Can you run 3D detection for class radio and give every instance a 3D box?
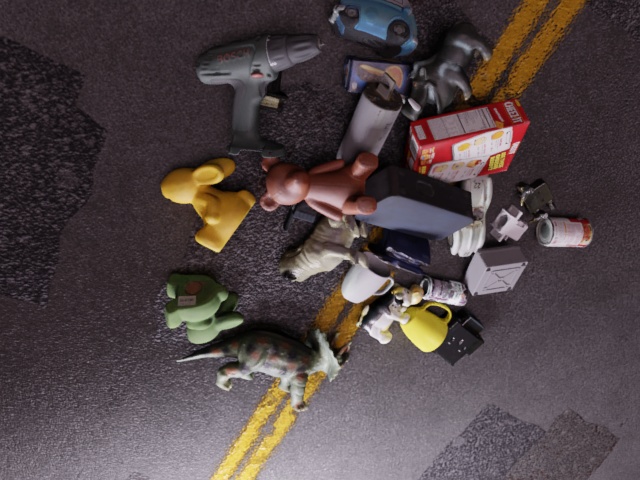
[{"bbox_3d":[0.191,-0.070,1.086,0.229,0.073,0.131,12,154,-28],"label":"radio"}]

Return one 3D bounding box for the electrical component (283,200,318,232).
[{"bbox_3d":[-0.034,-0.068,1.101,0.048,0.075,0.119,15,109,-16],"label":"electrical component"}]

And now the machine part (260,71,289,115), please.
[{"bbox_3d":[-0.094,-0.302,0.991,0.084,0.039,0.138,8,118,-5],"label":"machine part"}]

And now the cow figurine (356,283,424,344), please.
[{"bbox_3d":[0.162,0.156,1.259,0.098,0.068,0.167,33,106,-17],"label":"cow figurine"}]

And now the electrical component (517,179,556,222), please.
[{"bbox_3d":[0.481,-0.088,1.197,0.078,0.045,0.102,-29,118,7],"label":"electrical component"}]

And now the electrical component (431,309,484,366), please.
[{"bbox_3d":[0.337,0.236,1.333,0.114,0.058,0.134,35,107,-27],"label":"electrical component"}]

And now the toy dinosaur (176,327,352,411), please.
[{"bbox_3d":[-0.111,0.265,1.243,0.405,0.131,0.192,17,101,-13],"label":"toy dinosaur"}]

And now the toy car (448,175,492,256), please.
[{"bbox_3d":[0.331,-0.052,1.183,0.073,0.056,0.201,-4,117,-8],"label":"toy car"}]

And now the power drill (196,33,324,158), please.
[{"bbox_3d":[-0.102,-0.250,0.942,0.232,0.086,0.207,5,116,17],"label":"power drill"}]

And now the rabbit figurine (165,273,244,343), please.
[{"bbox_3d":[-0.253,0.155,1.176,0.159,0.121,0.170,-10,137,-12],"label":"rabbit figurine"}]

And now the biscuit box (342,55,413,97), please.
[{"bbox_3d":[0.148,-0.306,1.017,0.203,0.059,0.062,1,116,-11],"label":"biscuit box"}]

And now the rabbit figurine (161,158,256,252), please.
[{"bbox_3d":[-0.223,-0.082,1.041,0.173,0.122,0.162,33,115,-3],"label":"rabbit figurine"}]

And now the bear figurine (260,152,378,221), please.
[{"bbox_3d":[-0.006,-0.105,0.987,0.196,0.132,0.120,8,81,-20],"label":"bear figurine"}]

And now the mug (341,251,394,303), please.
[{"bbox_3d":[0.105,0.093,1.212,0.109,0.081,0.107,23,122,-28],"label":"mug"}]

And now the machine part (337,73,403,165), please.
[{"bbox_3d":[0.091,-0.206,1.014,0.079,0.079,0.243,9,141,-15],"label":"machine part"}]

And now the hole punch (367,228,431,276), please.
[{"bbox_3d":[0.178,0.012,1.162,0.142,0.116,0.092,23,103,-21],"label":"hole punch"}]

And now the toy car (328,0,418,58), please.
[{"bbox_3d":[0.103,-0.395,0.950,0.162,0.109,0.103,19,89,-7],"label":"toy car"}]

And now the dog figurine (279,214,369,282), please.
[{"bbox_3d":[-0.004,-0.002,1.140,0.191,0.172,0.121,-6,159,21],"label":"dog figurine"}]

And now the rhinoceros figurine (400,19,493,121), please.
[{"bbox_3d":[0.219,-0.295,0.959,0.112,0.073,0.190,27,108,-23],"label":"rhinoceros figurine"}]
